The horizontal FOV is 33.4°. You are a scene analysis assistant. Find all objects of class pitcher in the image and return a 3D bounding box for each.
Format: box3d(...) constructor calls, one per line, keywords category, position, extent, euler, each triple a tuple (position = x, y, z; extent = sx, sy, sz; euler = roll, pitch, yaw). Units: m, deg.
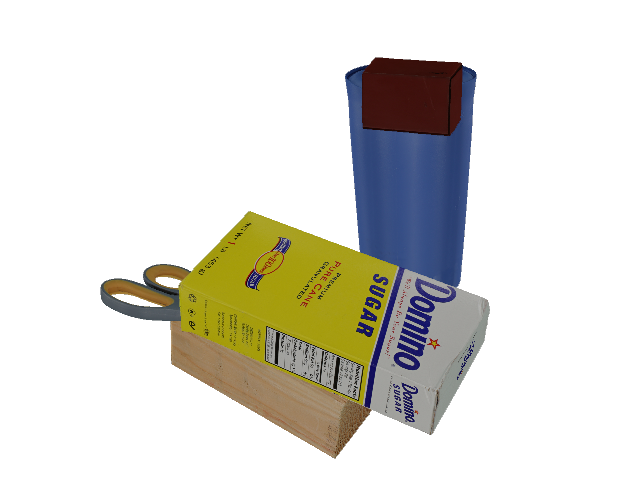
box3d(category="pitcher", position=(0.101, -0.066, 1.132), extent=(0.149, 0.243, 0.145), euler=(-8, 23, -13))

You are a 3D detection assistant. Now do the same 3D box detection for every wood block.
box3d(category="wood block", position=(-0.045, 0.121, 1.101), extent=(0.206, 0.090, 0.090), euler=(27, 48, 20))

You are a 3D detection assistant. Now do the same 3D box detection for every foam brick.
box3d(category="foam brick", position=(0.078, -0.122, 0.906), extent=(0.078, 0.051, 0.053), euler=(7, 25, 17))

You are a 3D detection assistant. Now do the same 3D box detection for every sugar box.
box3d(category="sugar box", position=(0.009, 0.046, 0.671), extent=(0.176, 0.048, 0.093), euler=(18, 41, 20))

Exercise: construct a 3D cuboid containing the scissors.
box3d(category="scissors", position=(-0.088, 0.059, 0.908), extent=(0.202, 0.016, 0.096), euler=(13, 26, 12))
